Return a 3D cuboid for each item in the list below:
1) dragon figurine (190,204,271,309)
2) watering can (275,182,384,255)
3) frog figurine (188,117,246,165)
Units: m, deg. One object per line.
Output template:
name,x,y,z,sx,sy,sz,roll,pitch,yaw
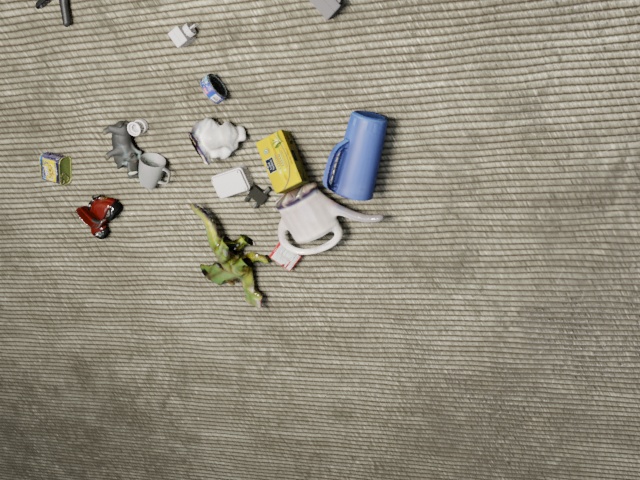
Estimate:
dragon figurine,-0.329,0.072,1.744,0.409,0.124,0.239,44,124,-7
watering can,0.005,-0.080,1.591,0.345,0.106,0.222,-24,105,22
frog figurine,-0.312,-0.317,1.583,0.160,0.122,0.137,-31,97,-14
